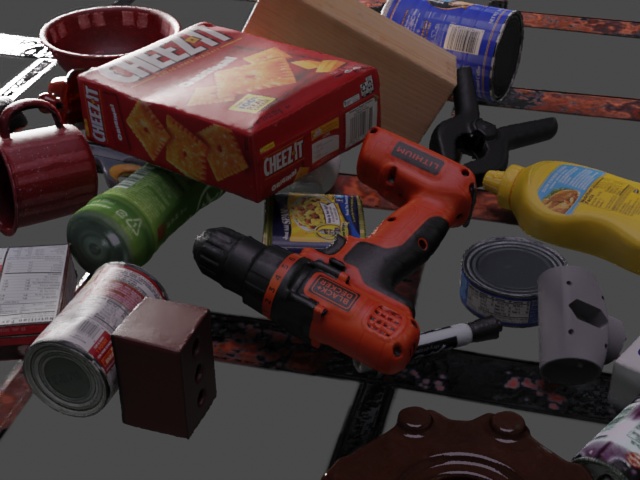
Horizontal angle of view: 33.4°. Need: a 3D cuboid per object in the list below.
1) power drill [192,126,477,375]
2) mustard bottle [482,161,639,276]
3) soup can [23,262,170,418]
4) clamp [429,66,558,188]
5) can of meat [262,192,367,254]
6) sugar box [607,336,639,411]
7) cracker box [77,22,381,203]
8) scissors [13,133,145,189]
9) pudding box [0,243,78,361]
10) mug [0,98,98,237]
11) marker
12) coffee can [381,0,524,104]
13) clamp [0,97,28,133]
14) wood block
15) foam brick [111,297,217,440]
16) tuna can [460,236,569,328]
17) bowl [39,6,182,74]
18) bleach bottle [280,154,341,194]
[{"bbox_3d":[0.021,-0.003,0.814,0.184,0.057,0.187,28,57,16],"label":"power drill"},{"bbox_3d":[0.231,-0.026,0.931,0.192,0.058,0.096,21,43,28],"label":"mustard bottle"},{"bbox_3d":[-0.159,0.070,0.769,0.068,0.068,0.102,10,34,15],"label":"soup can"},{"bbox_3d":[0.167,-0.098,1.051,0.120,0.039,0.171,22,50,7],"label":"clamp"},{"bbox_3d":[-0.006,0.001,0.890,0.084,0.057,0.102,1,33,-2],"label":"can of meat"},{"bbox_3d":[0.294,0.079,0.778,0.093,0.048,0.175,24,38,33],"label":"sugar box"},{"bbox_3d":[-0.079,-0.120,0.927,0.214,0.072,0.163,22,39,35],"label":"cracker box"},{"bbox_3d":[-0.226,-0.076,1.049,0.202,0.016,0.096,6,32,9],"label":"scissors"},{"bbox_3d":[-0.240,0.048,0.833,0.090,0.039,0.113,-3,34,-5],"label":"pudding box"},{"bbox_3d":[-0.252,-0.069,0.949,0.081,0.117,0.093,-17,25,-33],"label":"mug"},{"bbox_3d":[0.083,0.077,0.804,0.121,0.020,0.020,-11,34,-18],"label":"marker"},{"bbox_3d":[0.144,-0.216,1.190,0.140,0.103,0.102,16,36,23],"label":"coffee can"},{"bbox_3d":[-0.330,-0.095,0.997,0.165,0.036,0.209,-35,9,30],"label":"clamp"},{"bbox_3d":[0.026,-0.184,1.069,0.206,0.091,0.090,27,28,-8],"label":"wood block"},{"bbox_3d":[-0.106,0.087,0.734,0.051,0.078,0.053,9,33,17],"label":"foam brick"},{"bbox_3d":[0.156,0.034,0.859,0.086,0.034,0.086,0,32,0],"label":"tuna can"},{"bbox_3d":[-0.240,-0.219,1.237,0.162,0.055,0.162,0,32,0],"label":"bowl"},{"bbox_3d":[-0.041,-0.111,1.057,0.102,0.068,0.251,5,32,-16],"label":"bleach bottle"}]
